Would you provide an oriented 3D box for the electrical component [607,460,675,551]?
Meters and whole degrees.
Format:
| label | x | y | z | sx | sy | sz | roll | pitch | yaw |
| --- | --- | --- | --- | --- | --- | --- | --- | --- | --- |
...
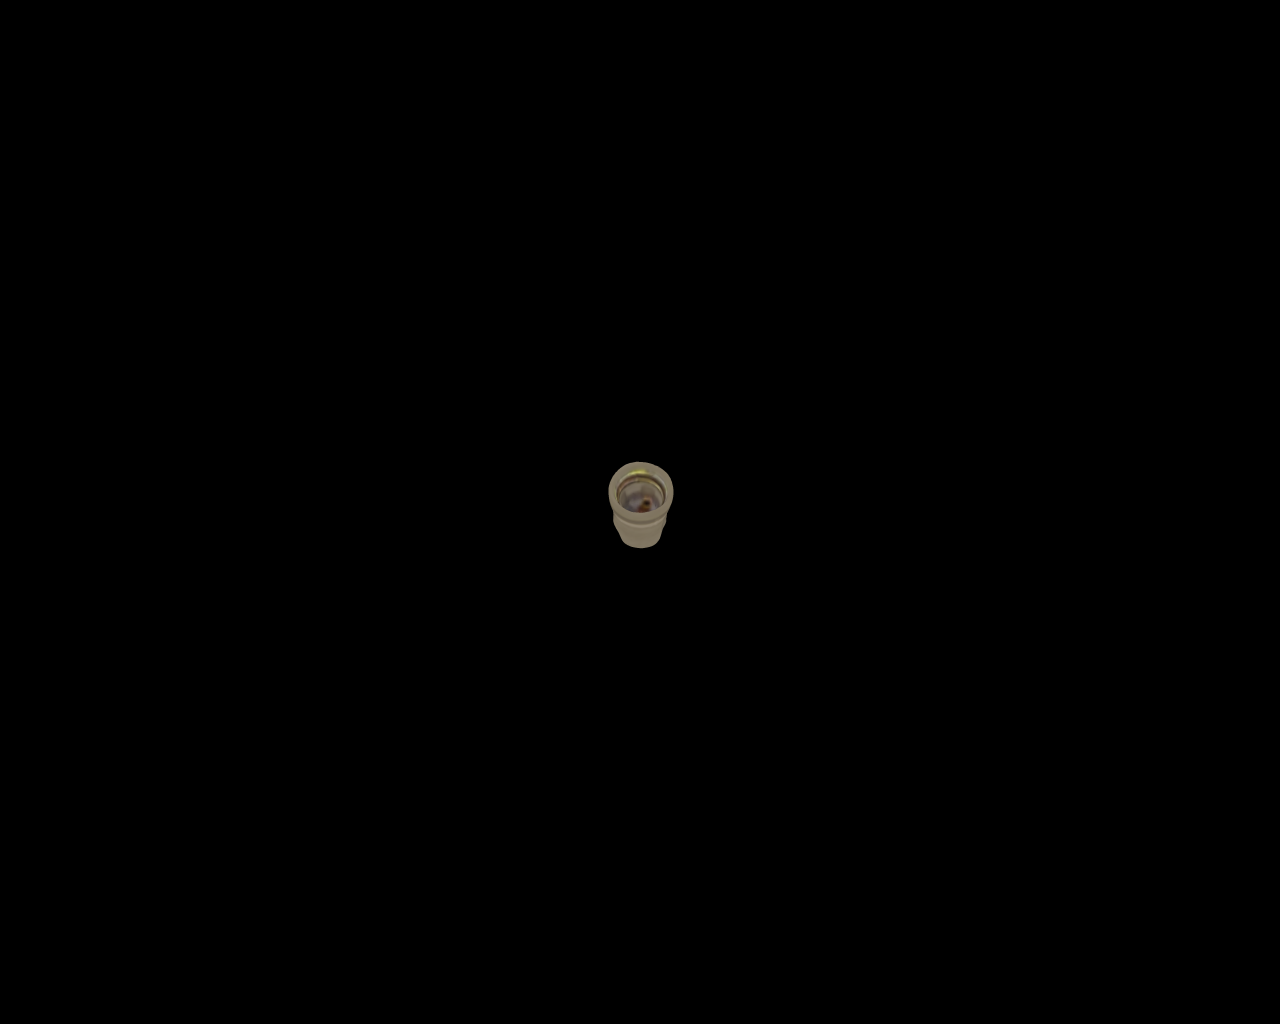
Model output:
| label | x | y | z | sx | sy | sz | roll | pitch | yaw |
| --- | --- | --- | --- | --- | --- | --- | --- | --- | --- |
| electrical component | 0.001 | -0.003 | 0.650 | 0.040 | 0.040 | 0.046 | 0 | -33 | 0 |
